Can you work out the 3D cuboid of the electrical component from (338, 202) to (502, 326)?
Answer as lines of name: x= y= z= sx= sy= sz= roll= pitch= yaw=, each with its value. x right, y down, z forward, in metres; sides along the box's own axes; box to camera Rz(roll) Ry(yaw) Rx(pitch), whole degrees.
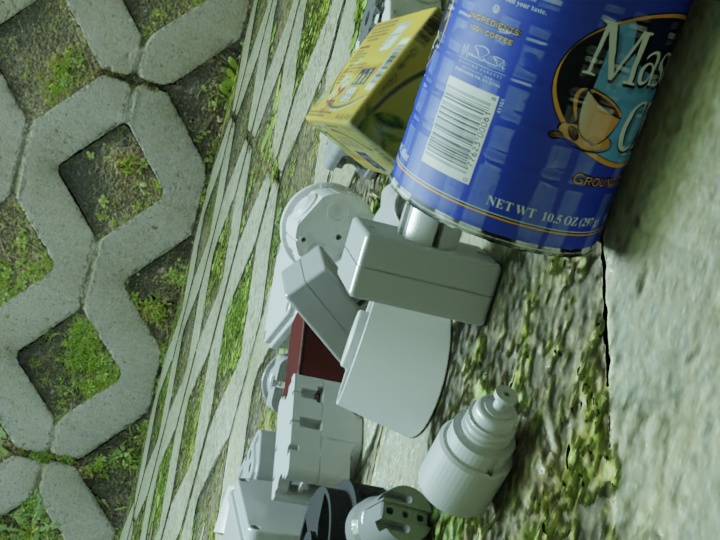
electrical component: x=0.039 y=-0.017 z=0.627 sx=0.047 sy=0.083 sz=0.075 roll=-122 pitch=47 yaw=-71

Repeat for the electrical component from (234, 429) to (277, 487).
electrical component: x=-0.071 y=0.186 z=0.932 sx=0.053 sy=0.059 sz=0.095 roll=-90 pitch=19 yaw=-45

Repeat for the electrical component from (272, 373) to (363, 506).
electrical component: x=-0.033 y=0.133 z=0.832 sx=0.050 sy=0.056 sz=0.089 roll=118 pitch=160 yaw=-47

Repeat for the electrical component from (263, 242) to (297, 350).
electrical component: x=-0.044 y=0.012 z=0.995 sx=0.108 sy=0.056 sz=0.108 roll=132 pitch=149 yaw=-63

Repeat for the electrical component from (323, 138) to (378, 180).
electrical component: x=0.003 y=-0.136 z=0.956 sx=0.055 sy=0.050 sz=0.089 roll=129 pitch=151 yaw=-63

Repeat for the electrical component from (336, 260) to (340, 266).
electrical component: x=0.000 y=0.000 z=0.866 sx=0.046 sy=0.040 sz=0.040 roll=125 pitch=155 yaw=-45

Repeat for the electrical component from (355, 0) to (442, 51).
electrical component: x=0.032 y=-0.187 z=0.891 sx=0.099 sy=0.048 sz=0.099 roll=118 pitch=160 yaw=-46

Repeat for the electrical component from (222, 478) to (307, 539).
electrical component: x=-0.063 y=0.210 z=0.835 sx=0.113 sy=0.078 sz=0.057 roll=-137 pitch=58 yaw=-75

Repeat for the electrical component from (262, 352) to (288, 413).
electrical component: x=-0.055 y=0.102 z=0.954 sx=0.057 sy=0.058 sz=0.078 roll=-177 pitch=100 yaw=-74

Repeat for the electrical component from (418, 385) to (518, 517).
electrical component: x=0.058 y=0.089 z=0.539 sx=0.040 sy=0.040 sz=0.078 roll=-95 pitch=22 yaw=-52

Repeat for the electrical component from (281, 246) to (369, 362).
electrical component: x=-0.004 y=0.019 z=0.809 sx=0.076 sy=0.083 sz=0.047 roll=-35 pitch=23 yaw=7

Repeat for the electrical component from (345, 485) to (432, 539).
electrical component: x=0.018 y=0.152 z=0.648 sx=0.046 sy=0.040 sz=0.040 roll=133 pitch=148 yaw=-53

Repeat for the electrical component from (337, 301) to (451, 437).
electrical component: x=0.023 y=0.056 z=0.716 sx=0.099 sy=0.064 sz=0.099 roll=-161 pitch=90 yaw=-89

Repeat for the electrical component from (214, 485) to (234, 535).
electrical component: x=-0.111 y=0.240 z=1.056 sx=0.055 sy=0.055 sz=0.047 roll=141 pitch=145 yaw=-68

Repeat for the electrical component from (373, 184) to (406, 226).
electrical component: x=0.033 y=-0.035 z=0.754 sx=0.077 sy=0.044 sz=0.079 roll=124 pitch=156 yaw=-55

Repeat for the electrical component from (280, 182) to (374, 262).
electrical component: x=-0.024 y=-0.032 z=0.911 sx=0.051 sy=0.080 sz=0.080 roll=-144 pitch=67 yaw=-70
